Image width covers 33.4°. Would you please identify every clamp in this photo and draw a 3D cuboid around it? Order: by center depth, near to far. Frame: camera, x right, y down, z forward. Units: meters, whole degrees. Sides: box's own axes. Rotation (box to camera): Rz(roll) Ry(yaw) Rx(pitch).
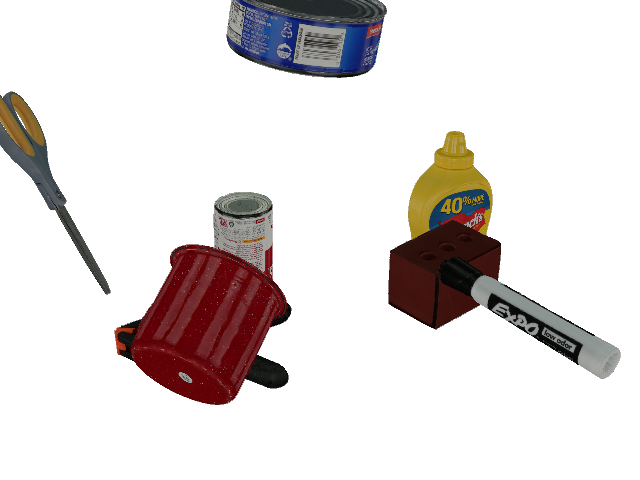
[{"bbox_3d":[-0.106,0.091,1.018,0.171,0.039,0.120,7,26,6],"label":"clamp"}]

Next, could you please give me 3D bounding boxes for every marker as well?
[{"bbox_3d":[0.115,0.041,0.608,0.020,0.020,0.121,0,25,-48],"label":"marker"}]

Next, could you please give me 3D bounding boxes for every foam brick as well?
[{"bbox_3d":[0.099,0.026,0.849,0.078,0.051,0.053,-25,38,-37],"label":"foam brick"}]

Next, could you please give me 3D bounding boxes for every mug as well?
[{"bbox_3d":[-0.091,0.063,0.762,0.117,0.081,0.093,-2,-38,41],"label":"mug"}]

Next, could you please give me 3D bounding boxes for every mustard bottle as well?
[{"bbox_3d":[0.137,-0.021,1.131,0.096,0.192,0.058,-11,24,-27],"label":"mustard bottle"}]

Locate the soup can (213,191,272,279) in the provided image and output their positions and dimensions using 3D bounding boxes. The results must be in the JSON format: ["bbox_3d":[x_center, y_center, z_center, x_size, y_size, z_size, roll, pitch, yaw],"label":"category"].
[{"bbox_3d":[-0.089,0.003,1.227,0.068,0.102,0.068,1,26,-1],"label":"soup can"}]

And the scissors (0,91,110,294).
[{"bbox_3d":[-0.236,-0.052,0.941,0.016,0.201,0.096,-27,24,9],"label":"scissors"}]

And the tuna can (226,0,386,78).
[{"bbox_3d":[-0.008,-0.119,0.589,0.086,0.034,0.086,9,25,-4],"label":"tuna can"}]
